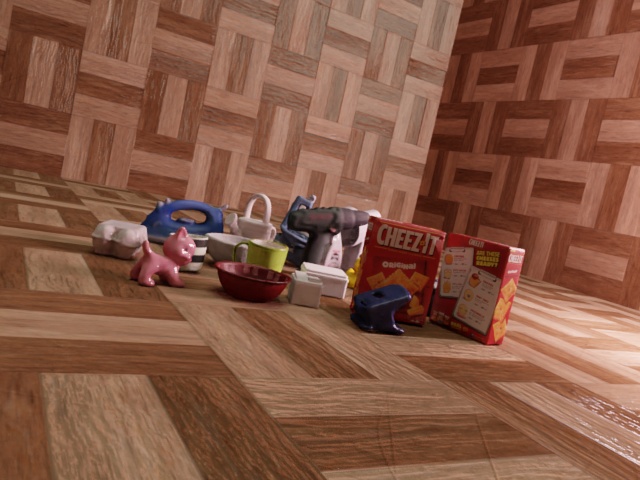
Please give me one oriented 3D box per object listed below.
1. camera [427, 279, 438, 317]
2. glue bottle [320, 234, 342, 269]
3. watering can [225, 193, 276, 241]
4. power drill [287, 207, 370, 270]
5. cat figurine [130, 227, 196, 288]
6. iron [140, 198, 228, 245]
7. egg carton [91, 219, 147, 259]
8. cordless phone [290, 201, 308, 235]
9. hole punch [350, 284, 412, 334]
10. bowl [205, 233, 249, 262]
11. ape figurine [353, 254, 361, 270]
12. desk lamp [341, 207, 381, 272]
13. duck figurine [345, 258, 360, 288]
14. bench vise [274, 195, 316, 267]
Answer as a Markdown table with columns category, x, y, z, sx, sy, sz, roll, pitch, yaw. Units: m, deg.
| category | x | y | z | sx | sy | sz | roll | pitch | yaw |
| --- | --- | --- | --- | --- | --- | --- | --- | --- | --- |
| camera | 0.323 | 0.146 | 1.396 | 0.143 | 0.101 | 0.136 | 10 | 6 | -21 |
| glue bottle | 0.038 | 0.019 | 1.670 | 0.037 | 0.173 | 0.078 | 17 | 7 | 38 |
| watering can | -0.188 | -0.035 | 1.604 | 0.100 | 0.194 | 0.173 | 14 | 6 | 20 |
| power drill | 0.014 | 0.006 | 1.570 | 0.230 | 0.208 | 0.075 | 11 | 6 | -16 |
| cat figurine | -0.296 | 0.028 | 1.119 | 0.067 | 0.118 | 0.128 | 17 | 7 | 41 |
| iron | -0.385 | -0.053 | 1.619 | 0.259 | 0.141 | 0.118 | 10 | 6 | -21 |
| egg carton | -0.458 | -0.003 | 1.319 | 0.107 | 0.069 | 0.150 | 12 | 6 | -8 |
| cordless phone | -0.052 | -0.029 | 1.897 | 0.147 | 0.185 | 0.094 | 13 | 6 | 4 |
| hole punch | 0.120 | 0.131 | 1.143 | 0.101 | 0.091 | 0.108 | 11 | 6 | -16 |
| bowl | -0.216 | 0.034 | 1.459 | 0.167 | 0.075 | 0.167 | 12 | 5 | -1 |
| ape figurine | 0.126 | 0.081 | 1.663 | 0.078 | 0.092 | 0.075 | 8 | 7 | -41 |
| desk lamp | 0.115 | 0.004 | 1.791 | 0.117 | 0.213 | 0.204 | 16 | 7 | 37 |
| duck figurine | 0.109 | 0.089 | 1.572 | 0.078 | 0.086 | 0.104 | 9 | 6 | -32 |
| bench vise | -0.098 | -0.038 | 1.705 | 0.207 | 0.220 | 0.121 | 12 | 6 | -9 |
